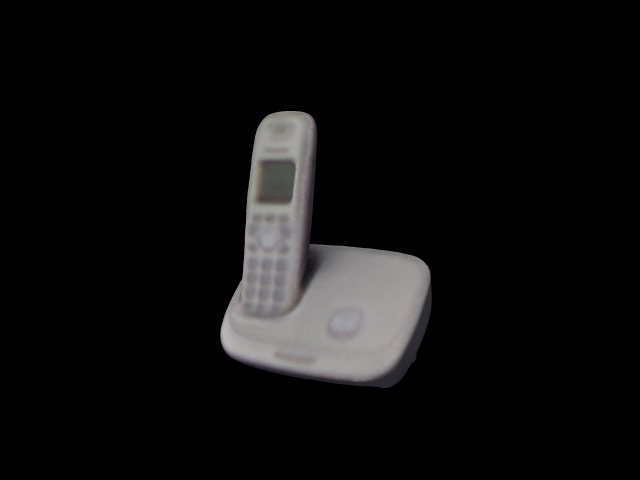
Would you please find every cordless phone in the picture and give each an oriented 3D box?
[{"bbox_3d":[0.004,0.001,0.400,0.147,0.185,0.094,4,8,28],"label":"cordless phone"}]
